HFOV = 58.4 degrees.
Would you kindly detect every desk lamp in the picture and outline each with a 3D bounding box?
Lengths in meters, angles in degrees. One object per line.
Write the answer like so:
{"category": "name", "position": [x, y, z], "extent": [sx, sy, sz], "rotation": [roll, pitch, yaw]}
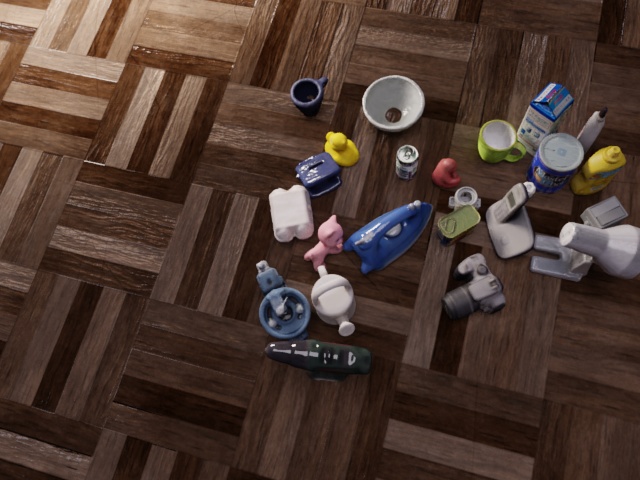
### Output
{"category": "desk lamp", "position": [0.613, 0.026, 1.316], "extent": [0.203, 0.214, 0.118], "rotation": [11, 73, 9]}

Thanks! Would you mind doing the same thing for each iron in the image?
{"category": "iron", "position": [0.182, -0.035, 1.417], "extent": [0.258, 0.141, 0.118], "rotation": [-37, 72, -7]}

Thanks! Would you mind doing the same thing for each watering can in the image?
{"category": "watering can", "position": [0.035, 0.139, 1.345], "extent": [0.101, 0.194, 0.172], "rotation": [-43, 73, -9]}

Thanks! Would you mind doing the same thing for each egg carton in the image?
{"category": "egg carton", "position": [-0.073, -0.069, 1.491], "extent": [0.107, 0.069, 0.150], "rotation": [-12, 71, 2]}

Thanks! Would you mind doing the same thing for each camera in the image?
{"category": "camera", "position": [0.356, 0.120, 1.370], "extent": [0.137, 0.101, 0.143], "rotation": [-25, 71, -3]}

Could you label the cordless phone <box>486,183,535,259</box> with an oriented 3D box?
{"category": "cordless phone", "position": [0.467, -0.046, 1.369], "extent": [0.094, 0.185, 0.147], "rotation": [-15, 71, 1]}

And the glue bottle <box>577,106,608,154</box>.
{"category": "glue bottle", "position": [0.685, -0.285, 1.434], "extent": [0.037, 0.173, 0.078], "rotation": [24, 76, 13]}

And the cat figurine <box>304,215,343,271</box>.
{"category": "cat figurine", "position": [0.013, 0.005, 1.433], "extent": [0.067, 0.118, 0.128], "rotation": [40, 80, 16]}

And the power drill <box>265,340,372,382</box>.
{"category": "power drill", "position": [0.004, 0.273, 1.296], "extent": [0.229, 0.208, 0.075], "rotation": [2, 72, 7]}

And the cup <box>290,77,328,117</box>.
{"category": "cup", "position": [-0.022, -0.393, 1.581], "extent": [0.118, 0.095, 0.091], "rotation": [-41, 72, -8]}

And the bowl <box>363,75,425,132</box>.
{"category": "bowl", "position": [0.199, -0.357, 1.558], "extent": [0.167, 0.075, 0.167], "rotation": [-2, 71, 5]}

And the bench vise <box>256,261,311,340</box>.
{"category": "bench vise", "position": [-0.110, 0.143, 1.345], "extent": [0.121, 0.220, 0.207], "rotation": [-44, 73, -9]}

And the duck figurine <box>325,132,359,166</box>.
{"category": "duck figurine", "position": [0.057, -0.250, 1.530], "extent": [0.104, 0.086, 0.077], "rotation": [39, 79, 16]}

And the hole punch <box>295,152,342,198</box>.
{"category": "hole punch", "position": [-0.007, -0.179, 1.511], "extent": [0.108, 0.091, 0.101], "rotation": [-27, 71, -4]}

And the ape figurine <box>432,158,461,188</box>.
{"category": "ape figurine", "position": [0.329, -0.179, 1.477], "extent": [0.076, 0.092, 0.078], "rotation": [-8, 71, 3]}
